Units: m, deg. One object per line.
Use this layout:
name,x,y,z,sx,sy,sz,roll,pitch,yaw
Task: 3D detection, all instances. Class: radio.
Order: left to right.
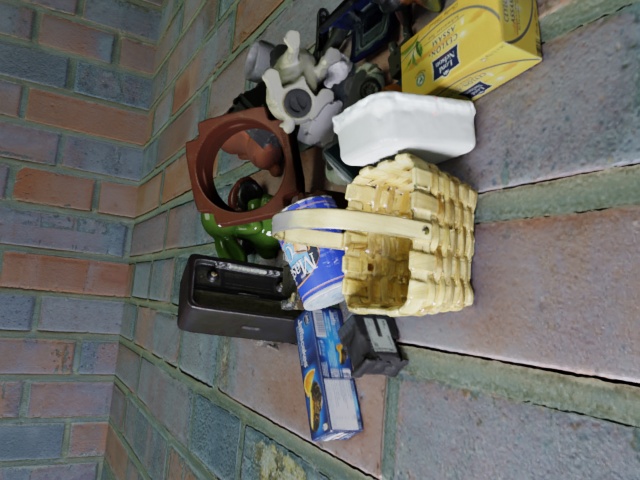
radio,-0.133,0.105,0.958,0.073,0.229,0.131,-58,31,35

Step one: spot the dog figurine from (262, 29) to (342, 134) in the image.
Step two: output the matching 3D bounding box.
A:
dog figurine,-0.054,-0.271,0.964,0.172,0.121,0.191,-62,17,-3

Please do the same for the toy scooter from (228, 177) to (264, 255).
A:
toy scooter,-0.188,-0.056,1.262,0.135,0.075,0.183,9,95,63

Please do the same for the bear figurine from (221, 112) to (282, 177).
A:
bear figurine,-0.141,-0.230,1.204,0.196,0.120,0.132,22,58,36

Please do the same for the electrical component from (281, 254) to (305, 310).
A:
electrical component,-0.044,0.064,0.886,0.078,0.045,0.102,8,93,59

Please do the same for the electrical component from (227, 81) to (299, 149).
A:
electrical component,-0.102,-0.251,1.096,0.115,0.134,0.058,-48,1,-40

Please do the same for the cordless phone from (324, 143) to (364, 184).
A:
cordless phone,0.061,-0.043,0.815,0.147,0.089,0.184,-128,34,-53

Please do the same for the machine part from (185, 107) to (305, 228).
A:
machine part,-0.137,-0.133,1.002,0.087,0.201,0.201,10,-111,-79

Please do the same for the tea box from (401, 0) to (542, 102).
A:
tea box,0.176,-0.227,0.654,0.170,0.068,0.098,-25,60,56

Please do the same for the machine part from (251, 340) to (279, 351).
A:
machine part,-0.121,0.130,1.084,0.079,0.079,0.243,-64,34,28

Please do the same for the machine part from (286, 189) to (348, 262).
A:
machine part,-0.002,-0.003,0.926,0.179,0.056,0.179,-21,66,57

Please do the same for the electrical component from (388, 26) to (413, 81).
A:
electrical component,0.126,-0.270,0.803,0.063,0.021,0.094,-39,50,51

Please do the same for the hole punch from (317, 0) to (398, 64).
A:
hole punch,0.075,-0.365,0.876,0.116,0.092,0.142,-57,18,-22

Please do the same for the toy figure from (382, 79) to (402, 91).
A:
toy figure,0.096,-0.185,0.757,0.154,0.064,0.058,-42,15,-7

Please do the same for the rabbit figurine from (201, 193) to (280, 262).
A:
rabbit figurine,-0.169,-0.025,1.115,0.121,0.170,0.159,10,90,63

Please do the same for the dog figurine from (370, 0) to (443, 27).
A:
dog figurine,0.128,-0.429,0.773,0.109,0.191,0.219,3,119,58

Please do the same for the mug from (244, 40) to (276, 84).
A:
mug,-0.100,-0.375,1.154,0.081,0.107,0.109,-46,39,45

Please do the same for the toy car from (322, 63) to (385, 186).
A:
toy car,0.055,-0.187,0.876,0.074,0.056,0.201,48,123,62

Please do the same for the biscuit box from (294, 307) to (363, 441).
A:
biscuit box,0.010,0.205,0.842,0.063,0.059,0.203,-48,42,45

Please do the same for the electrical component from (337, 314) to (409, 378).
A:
electrical component,0.066,0.129,0.746,0.047,0.075,0.119,-56,42,38
